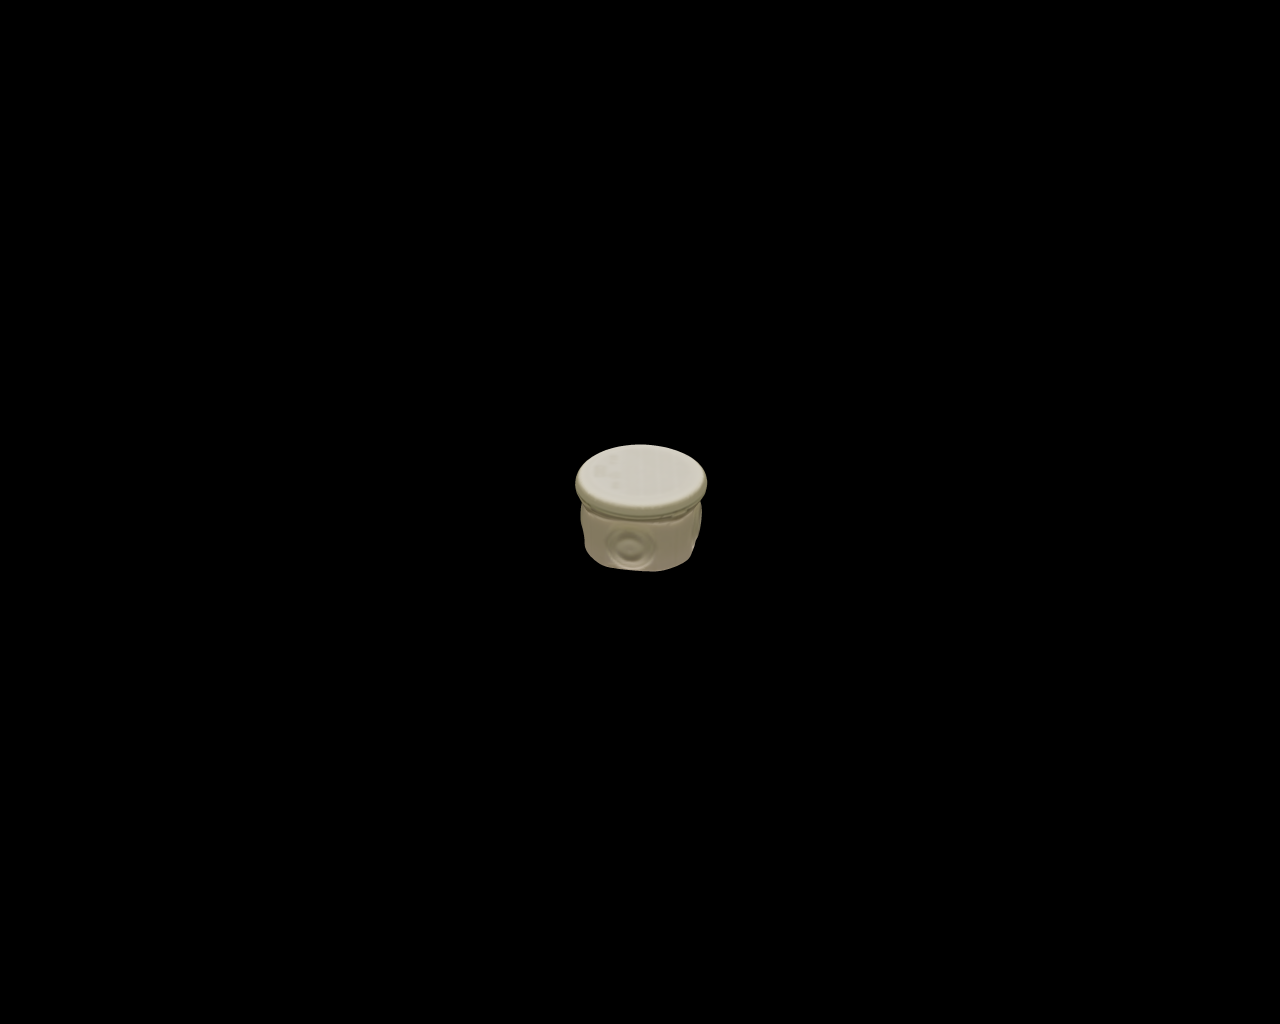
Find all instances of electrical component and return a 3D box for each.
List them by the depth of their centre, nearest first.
[{"bbox_3d":[0.001,-0.003,0.650,0.080,0.050,0.080,0,31,0],"label":"electrical component"}]
